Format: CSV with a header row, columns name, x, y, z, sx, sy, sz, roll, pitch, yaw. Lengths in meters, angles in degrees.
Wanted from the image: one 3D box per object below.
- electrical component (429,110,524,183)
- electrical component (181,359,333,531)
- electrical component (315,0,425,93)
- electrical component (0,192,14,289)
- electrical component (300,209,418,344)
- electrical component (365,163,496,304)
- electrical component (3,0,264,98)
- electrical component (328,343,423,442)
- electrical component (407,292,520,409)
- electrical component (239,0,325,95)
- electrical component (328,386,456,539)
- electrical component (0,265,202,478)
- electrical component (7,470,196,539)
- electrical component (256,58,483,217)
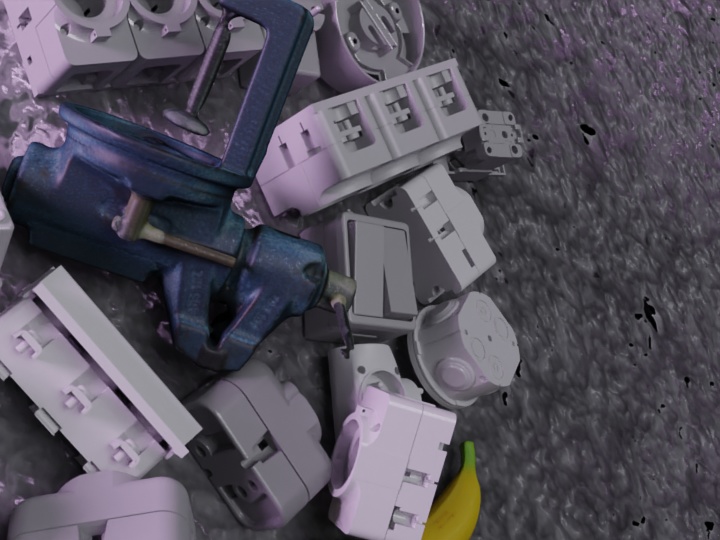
name,x,y,z,sx,sy,sz,roll,pitch,yaw
electrical component,0.093,-0.100,0.865,0.081,0.064,0.042,-4,77,-39
electrical component,-0.064,0.107,0.676,0.059,0.054,0.095,-39,101,-40
electrical component,0.005,-0.184,0.822,0.099,0.064,0.099,14,67,-35
electrical component,-0.238,-0.033,0.564,0.100,0.048,0.099,-2,46,-39
electrical component,0.000,0.000,0.759,0.062,0.061,0.096,9,70,-36
electrical component,0.057,-0.029,0.821,0.056,0.050,0.089,-36,98,-40
electrical component,-0.145,-0.172,0.701,0.150,0.062,0.089,-15,85,-41
electrical component,0.016,0.093,0.751,0.079,0.044,0.077,6,72,-40
electrical component,0.077,0.059,0.798,0.080,0.051,0.080,30,47,-38
electrical component,-0.051,-0.180,0.769,0.047,0.076,0.083,2,74,-38
electrical component,0.016,0.124,0.684,0.056,0.050,0.089,18,86,-17
electrical component,-0.156,0.064,0.610,0.063,0.079,0.121,-42,104,-17
electrical component,-0.136,0.147,0.572,0.095,0.053,0.059,-8,36,-5
electrical component,0.006,-0.092,0.775,0.150,0.089,0.061,-26,92,-41
